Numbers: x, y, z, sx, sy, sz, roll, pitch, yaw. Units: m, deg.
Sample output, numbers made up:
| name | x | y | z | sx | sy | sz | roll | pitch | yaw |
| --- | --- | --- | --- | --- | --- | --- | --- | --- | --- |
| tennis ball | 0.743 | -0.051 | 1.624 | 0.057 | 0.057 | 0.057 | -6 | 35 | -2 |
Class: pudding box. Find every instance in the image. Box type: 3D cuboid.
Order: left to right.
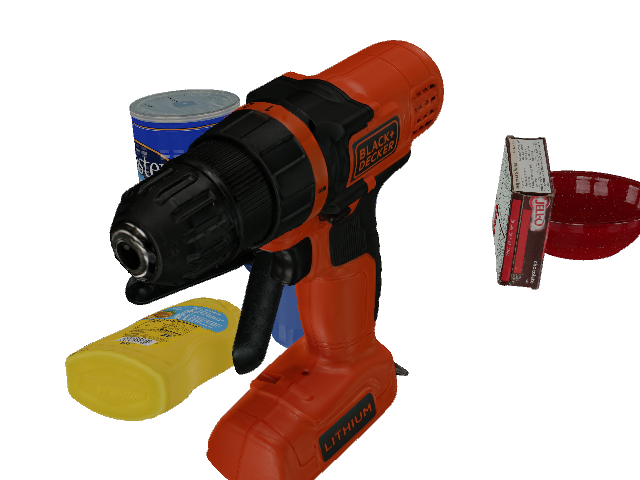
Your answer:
| name | x | y | z | sx | sy | sz | roll | pitch | yaw |
| --- | --- | --- | --- | --- | --- | --- | --- | --- | --- |
| pudding box | 0.171 | -0.026 | 0.903 | 0.039 | 0.090 | 0.113 | 5 | 31 | 2 |

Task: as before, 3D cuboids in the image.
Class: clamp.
| name | x | y | z | sx | sy | sz | roll | pitch | yaw |
| --- | --- | --- | --- | --- | --- | --- | --- | --- | --- |
| clamp | -0.050 | 0.004 | 0.726 | 0.120 | 0.171 | 0.039 | 22 | -31 | 25 |

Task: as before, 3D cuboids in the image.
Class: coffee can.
| name | x | y | z | sx | sy | sz | roll | pitch | yaw |
| --- | --- | --- | --- | --- | --- | --- | --- | --- | --- |
| coffee can | -0.123 | -0.064 | 1.014 | 0.103 | 0.140 | 0.103 | -3 | 21 | 1 |

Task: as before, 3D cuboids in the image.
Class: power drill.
| name | x | y | z | sx | sy | sz | roll | pitch | yaw |
| --- | --- | --- | --- | --- | --- | --- | --- | --- | --- |
| power drill | -0.013 | 0.022 | 0.463 | 0.057 | 0.188 | 0.184 | 26 | 41 | 29 |

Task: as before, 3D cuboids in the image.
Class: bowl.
| name | x | y | z | sx | sy | sz | roll | pitch | yaw |
| --- | --- | --- | --- | --- | --- | --- | --- | --- | --- |
| bowl | 0.267 | -0.022 | 1.104 | 0.162 | 0.055 | 0.162 | -2 | 23 | 0 |

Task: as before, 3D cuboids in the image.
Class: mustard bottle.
| name | x | y | z | sx | sy | sz | roll | pitch | yaw |
| --- | --- | --- | --- | --- | --- | --- | --- | --- | --- |
| mustard bottle | -0.119 | 0.089 | 0.896 | 0.096 | 0.058 | 0.191 | 4 | 15 | 25 |

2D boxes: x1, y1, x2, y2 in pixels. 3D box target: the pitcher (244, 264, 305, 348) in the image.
| name | x | y | z | sx | sy | sz | roll | pitch | yaw |
| --- | --- | --- | --- | --- | --- | --- | --- | --- | --- |
| pitcher | -0.011 | 0.003 | 1.229 | 0.149 | 0.243 | 0.144 | 10 | 19 | 23 |
